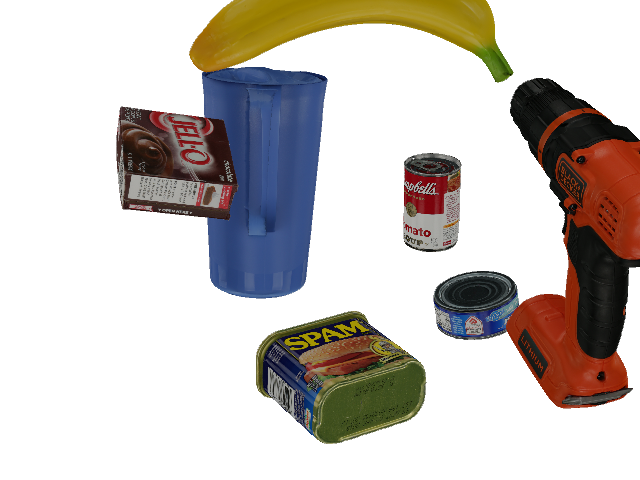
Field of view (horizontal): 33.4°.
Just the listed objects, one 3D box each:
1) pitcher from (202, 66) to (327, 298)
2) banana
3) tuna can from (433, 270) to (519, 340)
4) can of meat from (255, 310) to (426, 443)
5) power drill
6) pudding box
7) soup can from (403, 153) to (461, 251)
[{"bbox_3d":[-0.065,-0.062,1.152,0.145,0.243,0.148,16,21,40],"label":"pitcher"},{"bbox_3d":[0.022,-0.131,0.622,0.197,0.069,0.037,-1,-15,-14],"label":"banana"},{"bbox_3d":[0.157,0.064,1.075,0.086,0.034,0.086,-10,24,4],"label":"tuna can"},{"bbox_3d":[0.016,0.102,0.794,0.101,0.057,0.084,-12,28,-30],"label":"can of meat"},{"bbox_3d":[0.167,0.003,0.714,0.057,0.188,0.184,-8,35,-11],"label":"power drill"},{"bbox_3d":[-0.119,-0.064,0.869,0.090,0.039,0.113,5,35,-16],"label":"pudding box"},{"bbox_3d":[0.133,-0.046,1.283,0.068,0.102,0.068,-1,26,0],"label":"soup can"}]
